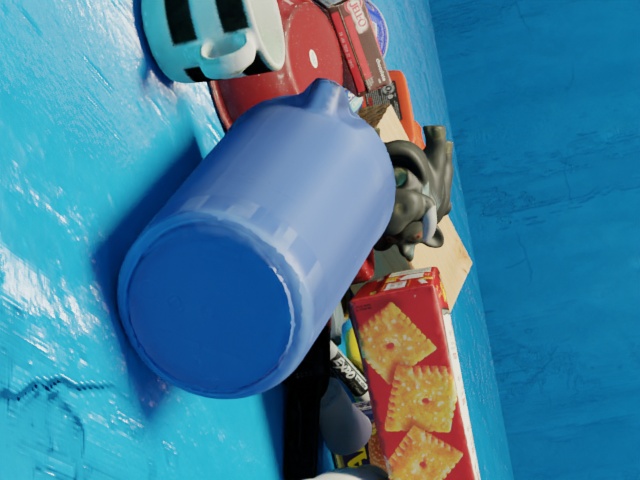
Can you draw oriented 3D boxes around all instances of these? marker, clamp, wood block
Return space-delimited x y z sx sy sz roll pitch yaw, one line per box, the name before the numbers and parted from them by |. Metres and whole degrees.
marker | 0.017 0.112 0.963 0.121 0.020 0.020 52 27 -41
clamp | -0.012 0.112 0.841 0.171 0.039 0.120 -52 142 -73
wood block | 0.059 -0.020 1.039 0.206 0.090 0.090 59 43 -31

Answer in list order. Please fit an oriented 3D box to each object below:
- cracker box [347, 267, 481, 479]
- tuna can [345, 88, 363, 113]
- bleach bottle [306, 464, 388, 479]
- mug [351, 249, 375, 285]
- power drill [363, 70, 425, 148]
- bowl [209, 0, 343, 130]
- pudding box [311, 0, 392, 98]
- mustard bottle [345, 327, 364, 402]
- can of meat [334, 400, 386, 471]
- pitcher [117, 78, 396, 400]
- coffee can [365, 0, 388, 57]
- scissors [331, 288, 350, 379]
cracker box | 0.078 0.135 0.823 0.164 0.072 0.214 -28 107 -83
tuna can | -0.003 -0.134 1.007 0.086 0.086 0.034 -83 159 -56
bleach bottle | 0.023 0.213 0.814 0.250 0.068 0.102 9 90 -79
mug | -0.006 0.001 0.870 0.117 0.081 0.093 13 65 -77
power drill | 0.090 -0.082 1.161 0.187 0.057 0.184 60 17 -62
bowl | -0.027 -0.144 0.874 0.161 0.055 0.162 15 72 -58
pudding box | 0.017 -0.188 0.957 0.114 0.039 0.090 49 -18 58
mustard bottle | 0.078 0.137 1.064 0.191 0.096 0.058 80 4 -61
can of meat | 0.060 0.193 0.970 0.057 0.084 0.102 -39 116 -77
pitcher | -0.036 0.008 0.661 0.149 0.145 0.242 62 19 -12
coffee can | 0.011 -0.213 1.108 0.140 0.103 0.103 -30 107 -77
scissors | 0.008 0.071 1.018 0.201 0.016 0.096 -76 150 -63
